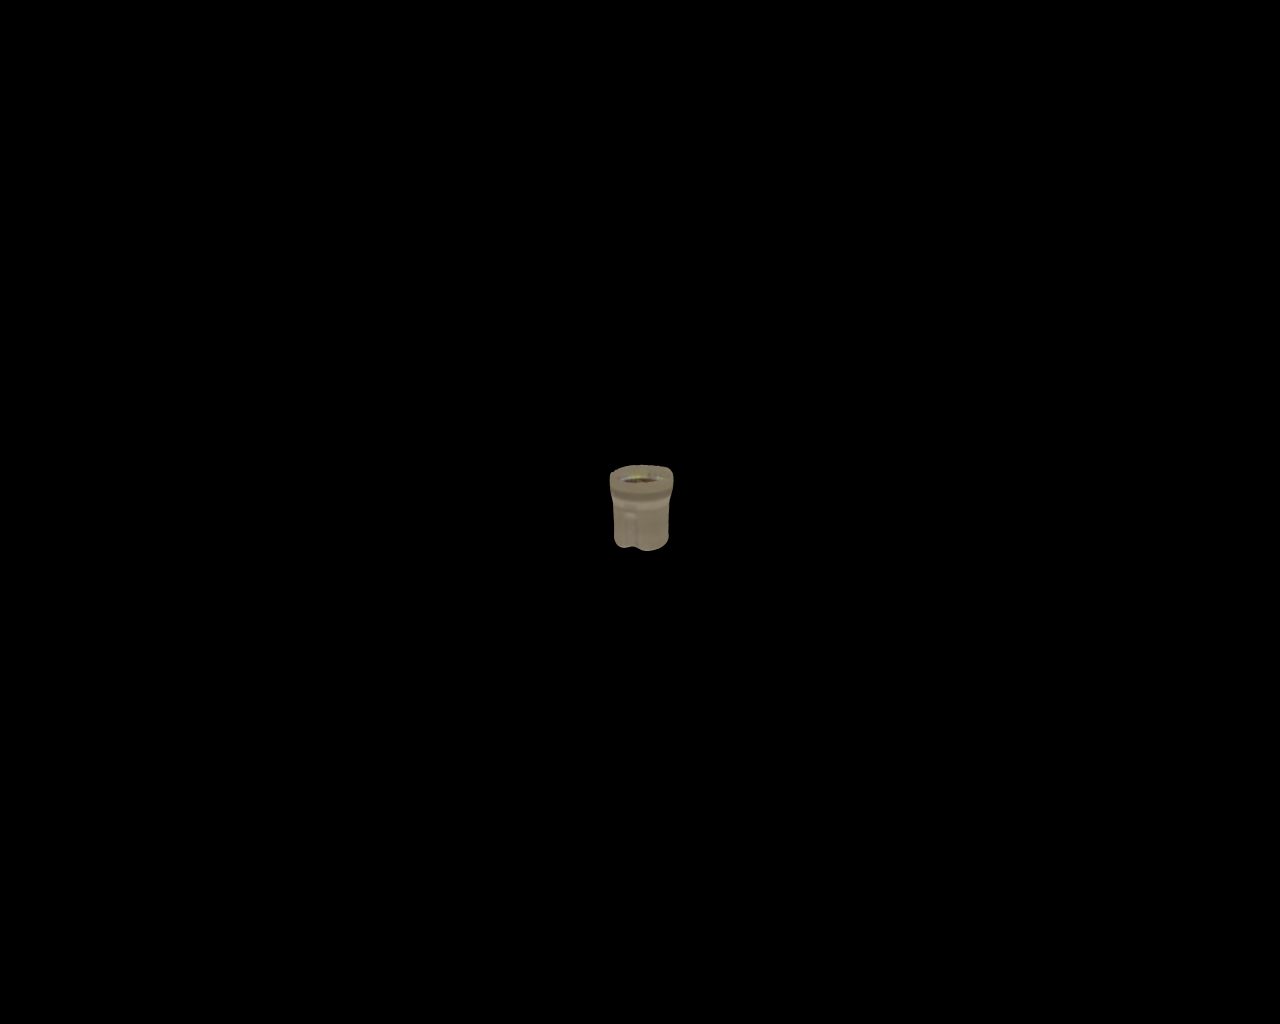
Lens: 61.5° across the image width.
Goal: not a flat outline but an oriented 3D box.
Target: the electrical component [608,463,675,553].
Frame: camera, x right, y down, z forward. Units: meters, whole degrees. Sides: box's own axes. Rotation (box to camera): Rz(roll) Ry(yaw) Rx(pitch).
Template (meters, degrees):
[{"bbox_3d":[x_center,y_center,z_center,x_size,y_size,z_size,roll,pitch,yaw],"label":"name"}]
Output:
[{"bbox_3d":[0.001,-0.003,0.650,0.040,0.046,0.040,0,18,0],"label":"electrical component"}]
